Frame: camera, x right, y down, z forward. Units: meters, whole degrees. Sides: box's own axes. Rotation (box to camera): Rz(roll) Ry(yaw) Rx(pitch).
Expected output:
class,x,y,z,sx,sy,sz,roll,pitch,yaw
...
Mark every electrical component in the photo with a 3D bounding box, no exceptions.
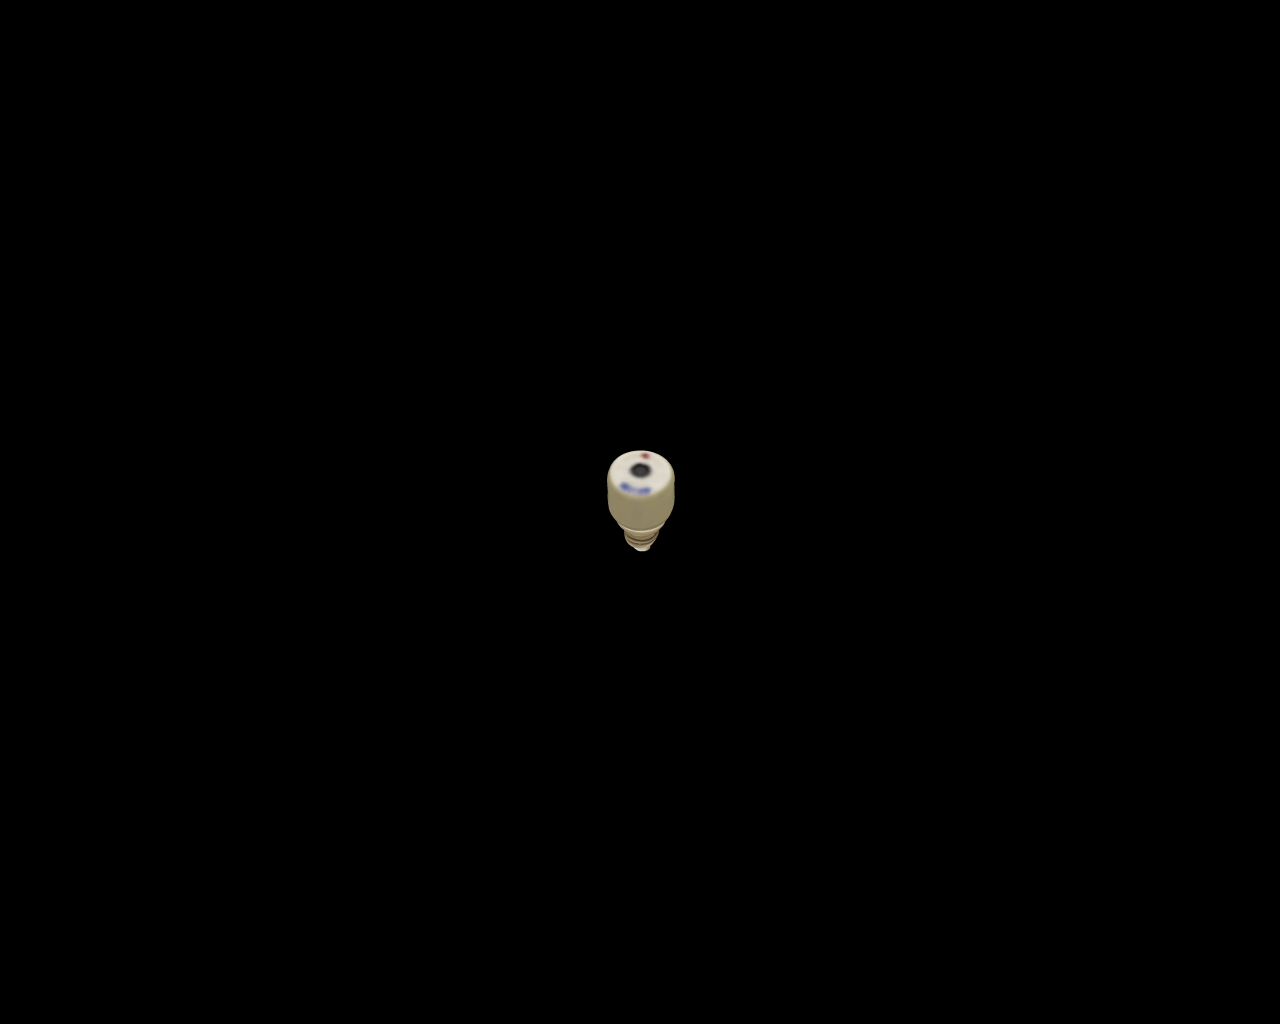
class,x,y,z,sx,sy,sz,roll,pitch,yaw
electrical component,0.001,-0.003,0.650,0.040,0.040,0.078,0,-40,0
